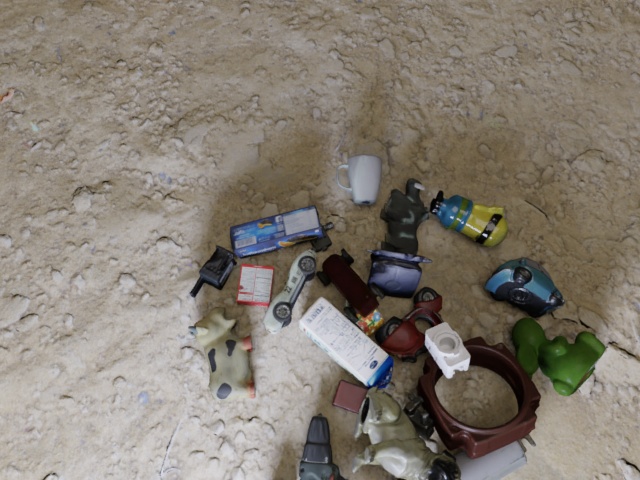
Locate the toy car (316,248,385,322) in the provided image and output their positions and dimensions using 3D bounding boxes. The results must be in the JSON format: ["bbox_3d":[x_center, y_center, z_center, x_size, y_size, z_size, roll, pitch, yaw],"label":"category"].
[{"bbox_3d":[0.065,0.097,1.139,0.089,0.053,0.202,-41,41,-1],"label":"toy car"}]

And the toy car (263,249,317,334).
[{"bbox_3d":[-0.061,0.109,1.161,0.056,0.073,0.201,25,71,6],"label":"toy car"}]

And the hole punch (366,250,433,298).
[{"bbox_3d":[0.160,0.072,1.166,0.142,0.115,0.092,12,78,3],"label":"hole punch"}]

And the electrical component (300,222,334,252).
[{"bbox_3d":[-0.003,-0.004,1.233,0.094,0.021,0.063,-28,73,-12],"label":"electrical component"}]

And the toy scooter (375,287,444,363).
[{"bbox_3d":[0.215,0.197,1.140,0.184,0.075,0.135,-38,77,-19],"label":"toy scooter"}]

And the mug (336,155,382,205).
[{"bbox_3d":[0.094,-0.138,1.256,0.110,0.081,0.107,0,78,-9],"label":"mug"}]

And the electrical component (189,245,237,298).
[{"bbox_3d":[-0.232,0.077,1.167,0.048,0.074,0.119,25,67,8],"label":"electrical component"}]

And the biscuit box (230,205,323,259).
[{"bbox_3d":[-0.097,-0.017,1.200,0.203,0.062,0.059,-14,69,3],"label":"biscuit box"}]

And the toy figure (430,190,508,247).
[{"bbox_3d":[0.341,-0.046,1.231,0.180,0.082,0.089,21,81,1],"label":"toy figure"}]

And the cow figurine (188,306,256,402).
[{"bbox_3d":[-0.202,0.233,1.109,0.127,0.085,0.195,-6,71,-11],"label":"cow figurine"}]

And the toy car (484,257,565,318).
[{"bbox_3d":[0.452,0.091,1.173,0.162,0.109,0.103,27,53,-1],"label":"toy car"}]

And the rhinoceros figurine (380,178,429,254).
[{"bbox_3d":[0.196,-0.053,1.230,0.112,0.073,0.190,8,70,3],"label":"rhinoceros figurine"}]

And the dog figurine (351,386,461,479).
[{"bbox_3d":[0.169,0.374,1.008,0.191,0.121,0.172,15,64,-8],"label":"dog figurine"}]

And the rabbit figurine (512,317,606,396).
[{"bbox_3d":[0.469,0.241,1.121,0.159,0.121,0.170,-37,53,-20],"label":"rabbit figurine"}]

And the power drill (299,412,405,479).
[{"bbox_3d":[0.059,0.469,1.029,0.207,0.086,0.232,14,71,-1],"label":"power drill"}]

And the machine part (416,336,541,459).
[{"bbox_3d":[0.309,0.304,1.060,0.201,0.087,0.202,-20,50,-9],"label":"machine part"}]

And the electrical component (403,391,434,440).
[{"bbox_3d":[0.194,0.348,1.066,0.078,0.102,0.045,21,53,39],"label":"electrical component"}]

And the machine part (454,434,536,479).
[{"bbox_3d":[0.311,0.440,1.050,0.243,0.079,0.079,-26,73,-10],"label":"machine part"}]
